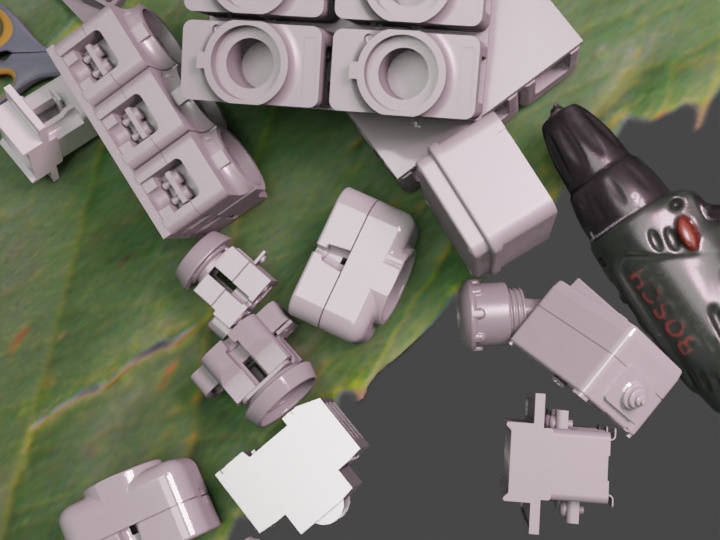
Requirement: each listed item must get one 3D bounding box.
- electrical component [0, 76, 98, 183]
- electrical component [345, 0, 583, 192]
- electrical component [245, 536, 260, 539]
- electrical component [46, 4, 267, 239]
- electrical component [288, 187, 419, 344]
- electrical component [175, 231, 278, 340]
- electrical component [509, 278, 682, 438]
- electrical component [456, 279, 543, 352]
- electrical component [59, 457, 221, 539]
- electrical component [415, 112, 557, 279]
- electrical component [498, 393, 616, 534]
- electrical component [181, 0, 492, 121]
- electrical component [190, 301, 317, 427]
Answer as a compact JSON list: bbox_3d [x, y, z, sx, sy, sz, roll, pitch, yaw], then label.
[{"bbox_3d":[-0.224,-0.104,0.773,0.064,0.081,0.042,-36,79,-20],"label":"electrical component"},{"bbox_3d":[0.064,-0.134,0.735,0.150,0.062,0.089,-36,79,3],"label":"electrical component"},{"bbox_3d":[-0.066,0.212,0.722,0.055,0.045,0.045,38,90,11],"label":"electrical component"},{"bbox_3d":[-0.132,-0.101,0.737,0.062,0.089,0.150,-33,85,12],"label":"electrical component"},{"bbox_3d":[0.000,0.000,0.733,0.059,0.054,0.095,25,87,11],"label":"electrical component"},{"bbox_3d":[-0.095,0.006,0.752,0.055,0.048,0.066,41,90,4],"label":"electrical component"},{"bbox_3d":[0.154,0.054,0.676,0.062,0.096,0.061,39,90,-34],"label":"electrical component"},{"bbox_3d":[0.097,0.029,0.720,0.062,0.048,0.048,-3,83,-1],"label":"electrical component"},{"bbox_3d":[-0.152,0.168,0.736,0.095,0.054,0.059,-25,80,5],"label":"electrical component"},{"bbox_3d":[0.080,-0.044,0.696,0.057,0.113,0.078,-31,80,1],"label":"electrical component"},{"bbox_3d":[0.120,0.117,0.666,0.063,0.121,0.078,3,84,7],"label":"electrical component"},{"bbox_3d":[-0.015,-0.153,0.673,0.186,0.060,0.105,6,99,11],"label":"electrical component"},{"bbox_3d":[-0.067,0.069,0.734,0.078,0.058,0.057,-43,76,1],"label":"electrical component"}]
